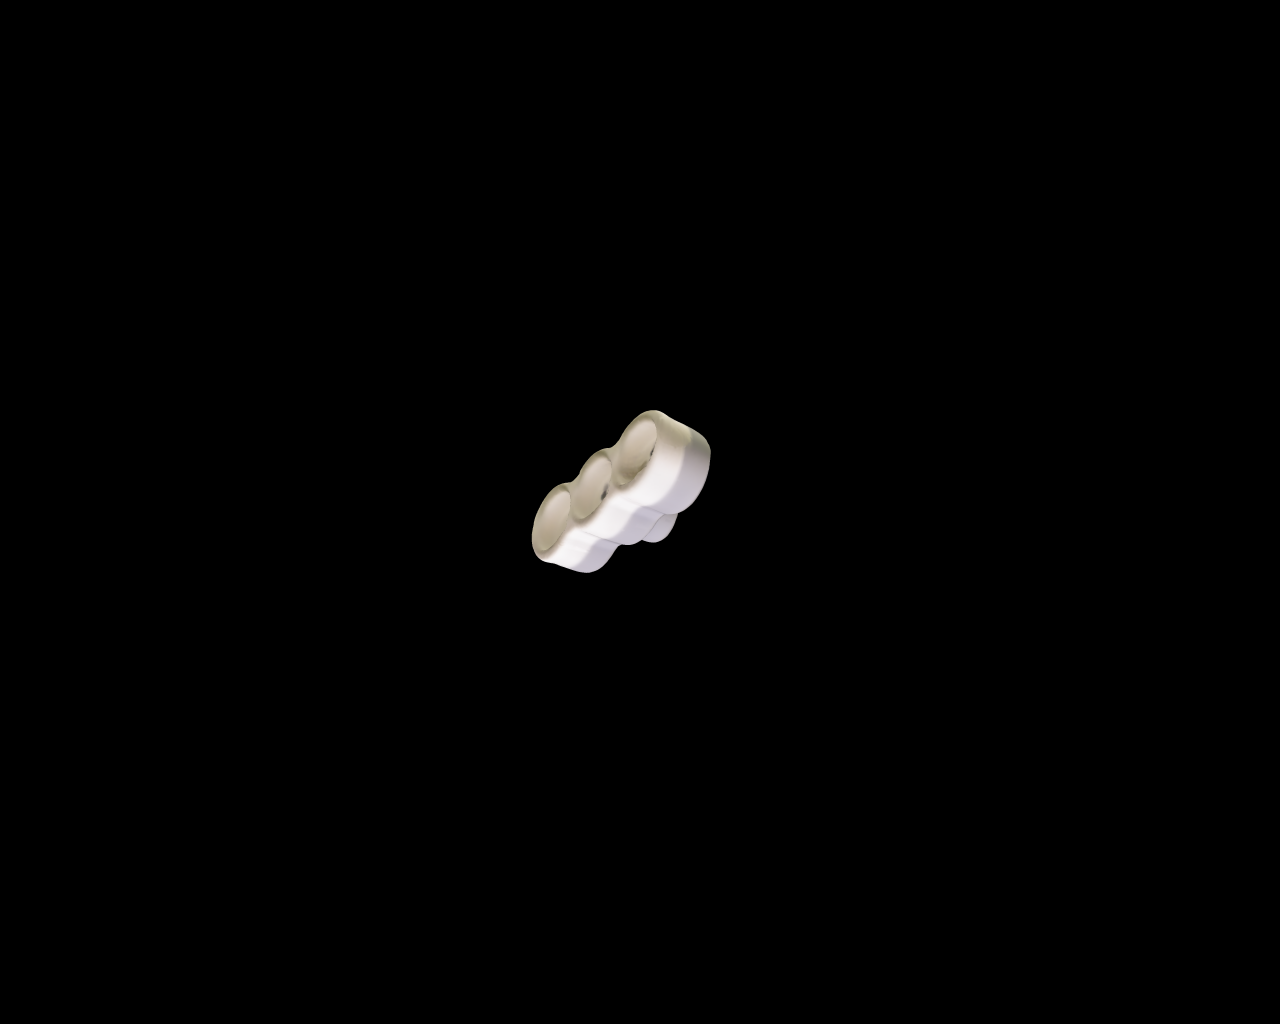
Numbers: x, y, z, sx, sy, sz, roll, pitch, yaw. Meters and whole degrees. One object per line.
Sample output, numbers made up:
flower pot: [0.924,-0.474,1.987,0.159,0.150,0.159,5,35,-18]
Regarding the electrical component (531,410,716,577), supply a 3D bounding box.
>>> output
electrical component: [0.001,-0.003,0.650,0.074,0.052,0.138,22,-39,-30]
